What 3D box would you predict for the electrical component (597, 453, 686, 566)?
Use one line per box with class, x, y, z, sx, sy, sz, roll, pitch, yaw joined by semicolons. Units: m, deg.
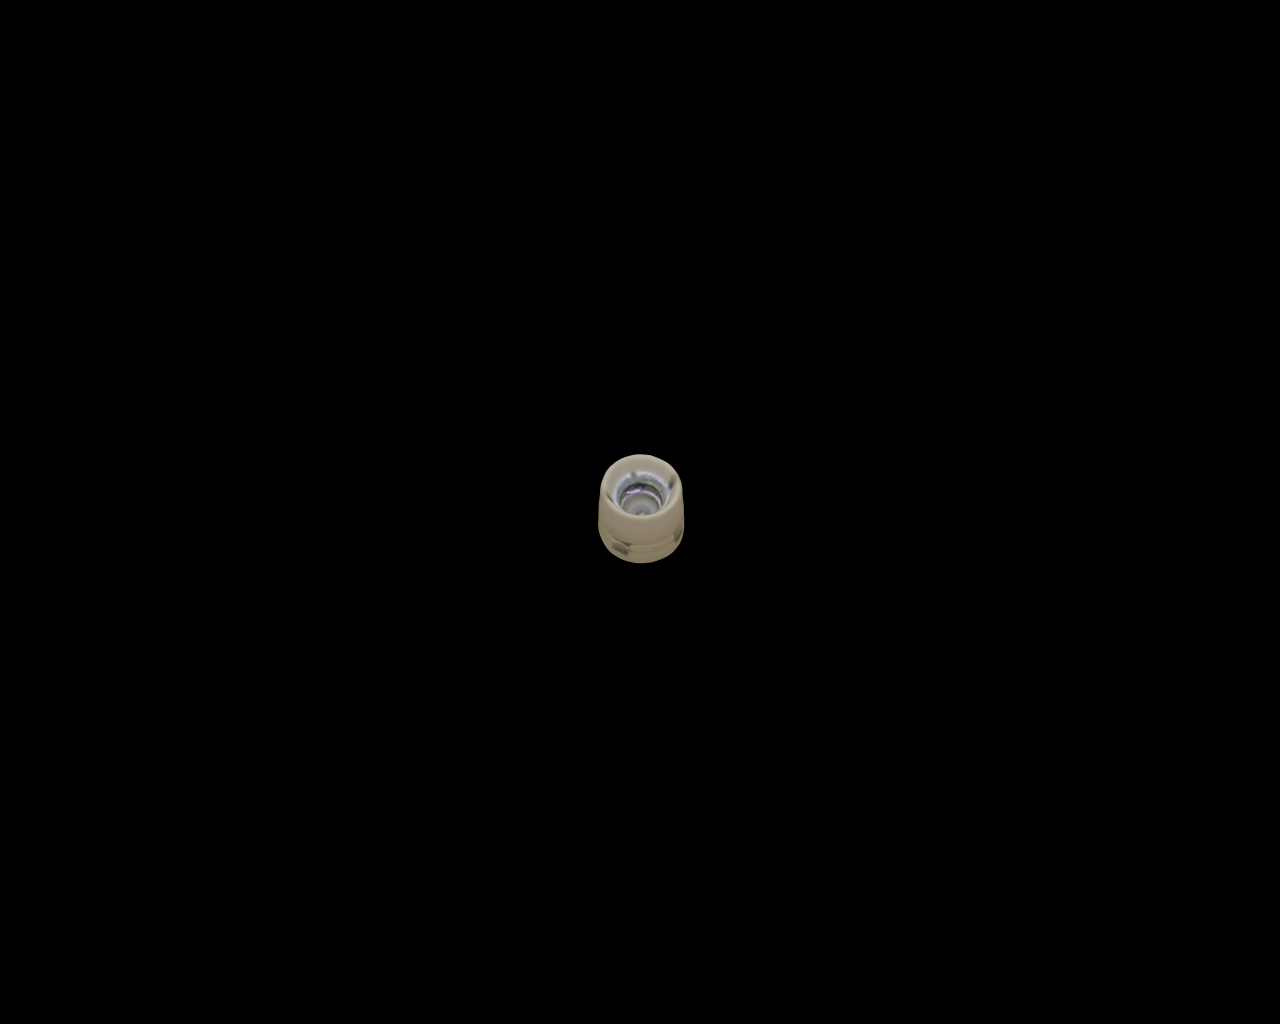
electrical component;0.001;-0.003;0.650;0.055;0.055;0.047;0;-34;0
